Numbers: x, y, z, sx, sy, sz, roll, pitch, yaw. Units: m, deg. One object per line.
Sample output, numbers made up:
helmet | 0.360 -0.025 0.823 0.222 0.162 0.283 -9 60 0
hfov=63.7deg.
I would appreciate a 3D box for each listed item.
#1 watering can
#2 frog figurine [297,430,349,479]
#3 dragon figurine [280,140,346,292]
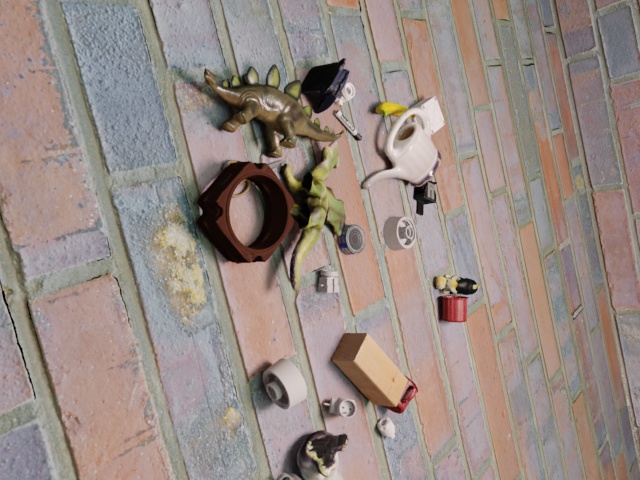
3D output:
watering can | 0.267 -0.249 1.626 0.221 0.104 0.352 43 70 -34
frog figurine | 0.003 0.552 1.255 0.140 0.123 0.156 -75 174 -54
dragon figurine | 0.004 -0.067 1.338 0.241 0.122 0.414 14 75 -51
